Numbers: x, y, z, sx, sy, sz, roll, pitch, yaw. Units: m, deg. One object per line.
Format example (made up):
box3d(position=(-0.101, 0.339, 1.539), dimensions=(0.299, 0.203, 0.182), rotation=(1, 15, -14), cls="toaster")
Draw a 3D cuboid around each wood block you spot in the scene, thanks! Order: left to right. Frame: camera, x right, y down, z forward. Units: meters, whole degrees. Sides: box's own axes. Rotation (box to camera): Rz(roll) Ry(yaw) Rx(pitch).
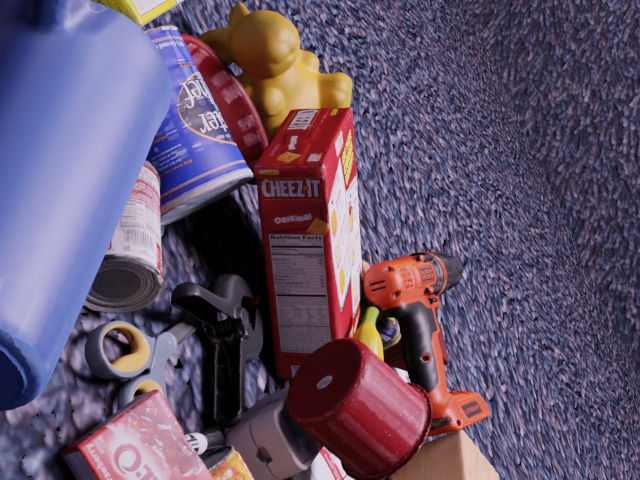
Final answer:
box3d(position=(0.128, 0.303, 1.043), dimensions=(0.090, 0.091, 0.206), rotation=(51, 23, -30), cls="wood block")

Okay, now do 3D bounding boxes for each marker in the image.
box3d(position=(-0.105, 0.152, 0.776), dimensions=(0.121, 0.020, 0.020), rotation=(7, 59, -66), cls="marker")

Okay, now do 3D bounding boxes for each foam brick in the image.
box3d(position=(0.099, 0.123, 1.209), dimensions=(0.051, 0.078, 0.053), rotation=(41, 30, -41), cls="foam brick")

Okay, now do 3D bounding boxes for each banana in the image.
box3d(position=(0.042, 0.164, 0.973), dimensions=(0.069, 0.037, 0.198), rotation=(-11, 106, -63), cls="banana")

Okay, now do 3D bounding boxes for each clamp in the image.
box3d(position=(-0.081, 0.066, 0.890), dimensions=(0.171, 0.039, 0.120), rotation=(-81, 158, -69), cls="clamp")

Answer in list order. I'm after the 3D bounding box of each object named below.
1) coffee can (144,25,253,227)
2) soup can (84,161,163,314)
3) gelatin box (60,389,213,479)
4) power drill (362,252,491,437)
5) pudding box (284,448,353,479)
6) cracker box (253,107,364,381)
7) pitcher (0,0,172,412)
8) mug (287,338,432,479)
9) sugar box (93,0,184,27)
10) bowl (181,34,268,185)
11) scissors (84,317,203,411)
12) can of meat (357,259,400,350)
box3d(position=(-0.132, -0.092, 0.889), dimensions=(0.140, 0.103, 0.102), rotation=(63, 21, 1), cls="coffee can")
box3d(position=(-0.151, -0.005, 0.789), dimensions=(0.068, 0.069, 0.102), rotation=(41, 30, -44), cls="soup can")
box3d(position=(-0.115, 0.154, 0.697), dimensions=(0.073, 0.030, 0.089), rotation=(-34, 96, -44), cls="gelatin box")
box3d(position=(0.120, 0.104, 1.119), dimensions=(0.184, 0.057, 0.187), rotation=(-7, 78, -57), cls="power drill")
box3d(position=(0.000, 0.225, 0.909), dimensions=(0.090, 0.039, 0.113), rotation=(64, 23, -1), cls="pudding box")
box3d(position=(-0.007, 0.001, 1.003), dimensions=(0.164, 0.072, 0.214), rotation=(-68, 155, -64), cls="cracker box")
box3d(position=(-0.179, -0.018, 0.638), dimensions=(0.149, 0.145, 0.242), rotation=(44, 40, -33), cls="pitcher")
box3d(position=(0.023, 0.128, 0.856), dimensions=(0.081, 0.093, 0.117), rotation=(44, -4, -30), cls="mug")
box3d(position=(-0.187, -0.255, 1.041), dimensions=(0.093, 0.048, 0.176), rotation=(58, 18, -13), cls="sugar box")
box3d(position=(-0.115, -0.114, 1.023), dimensions=(0.162, 0.055, 0.162), rotation=(49, 25, -32), cls="bowl")
box3d(position=(-0.118, 0.099, 0.817), dimensions=(0.201, 0.016, 0.096), rotation=(12, 59, -70), cls="scissors")
box3d(position=(0.038, 0.065, 1.168), dimensions=(0.083, 0.058, 0.102), rotation=(31, 37, -50), cls="can of meat")
